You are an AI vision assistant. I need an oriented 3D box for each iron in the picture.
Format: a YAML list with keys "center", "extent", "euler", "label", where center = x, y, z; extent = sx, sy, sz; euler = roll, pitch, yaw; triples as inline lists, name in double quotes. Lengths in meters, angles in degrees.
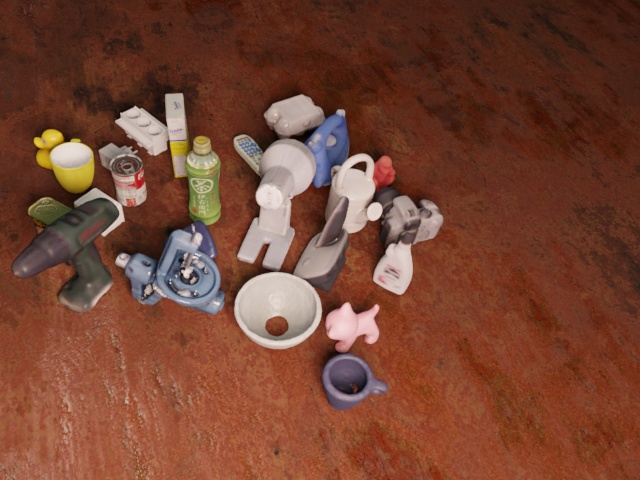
- center: [0.018, -0.250, 1.419]
  extent: [0.118, 0.141, 0.259]
  euler: [24, 51, 11]
  label: "iron"

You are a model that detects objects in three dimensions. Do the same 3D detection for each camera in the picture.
- center: [0.194, -0.066, 1.322]
  extent: [0.143, 0.101, 0.136]
  euler: [-13, 54, -20]
  label: "camera"

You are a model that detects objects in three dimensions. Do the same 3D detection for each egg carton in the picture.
- center: [-0.066, -0.323, 1.514]
  extent: [0.151, 0.069, 0.107]
  euler: [-26, 59, -28]
  label: "egg carton"

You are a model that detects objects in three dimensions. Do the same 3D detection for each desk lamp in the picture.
- center: [-0.090, -0.079, 1.210]
  extent: [0.118, 0.213, 0.203]
  euler: [15, 50, 4]
  label: "desk lamp"

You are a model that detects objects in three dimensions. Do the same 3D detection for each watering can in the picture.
- center: [0.078, -0.109, 1.277]
  extent: [0.172, 0.194, 0.101]
  euler: [35, 54, 19]
  label: "watering can"

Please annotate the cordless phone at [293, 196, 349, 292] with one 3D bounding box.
- center: [0.011, 0.004, 1.176]
  extent: [0.094, 0.185, 0.148]
  euler: [18, 50, 6]
  label: "cordless phone"

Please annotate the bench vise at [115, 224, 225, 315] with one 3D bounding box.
- center: [-0.281, 0.056, 1.060]
  extent: [0.207, 0.220, 0.121]
  euler: [1, 50, -9]
  label: "bench vise"

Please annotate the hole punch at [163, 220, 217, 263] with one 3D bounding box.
- center: [-0.265, 0.028, 1.171]
  extent: [0.101, 0.091, 0.108]
  euler: [-16, 55, -22]
  label: "hole punch"

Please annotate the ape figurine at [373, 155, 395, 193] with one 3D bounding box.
- center: [0.152, -0.167, 1.405]
  extent: [0.078, 0.092, 0.076]
  euler: [-11, 53, -18]
  label: "ape figurine"

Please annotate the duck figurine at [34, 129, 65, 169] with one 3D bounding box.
- center: [-0.605, -0.216, 1.320]
  extent: [0.105, 0.086, 0.077]
  euler: [-3, 51, -12]
  label: "duck figurine"

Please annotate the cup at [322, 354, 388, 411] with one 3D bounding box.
- center: [0.057, 0.266, 1.023]
  extent: [0.117, 0.095, 0.091]
  euler: [13, 49, 1]
  label: "cup"

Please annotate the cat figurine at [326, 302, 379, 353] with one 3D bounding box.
- center: [0.059, 0.159, 1.099]
  extent: [0.128, 0.118, 0.067]
  euler: [-18, 55, -23]
  label: "cat figurine"

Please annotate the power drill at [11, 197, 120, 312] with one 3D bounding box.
- center: [-0.451, 0.036, 1.054]
  extent: [0.075, 0.208, 0.230]
  euler: [22, 50, 9]
  label: "power drill"

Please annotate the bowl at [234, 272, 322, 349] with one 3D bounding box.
- center: [-0.083, 0.148, 1.112]
  extent: [0.167, 0.075, 0.167]
  euler: [5, 50, -6]
  label: "bowl"

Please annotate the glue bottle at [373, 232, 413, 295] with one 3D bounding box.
- center: [0.161, 0.041, 1.179]
  extent: [0.078, 0.173, 0.037]
  euler: [24, 51, 11]
  label: "glue bottle"
